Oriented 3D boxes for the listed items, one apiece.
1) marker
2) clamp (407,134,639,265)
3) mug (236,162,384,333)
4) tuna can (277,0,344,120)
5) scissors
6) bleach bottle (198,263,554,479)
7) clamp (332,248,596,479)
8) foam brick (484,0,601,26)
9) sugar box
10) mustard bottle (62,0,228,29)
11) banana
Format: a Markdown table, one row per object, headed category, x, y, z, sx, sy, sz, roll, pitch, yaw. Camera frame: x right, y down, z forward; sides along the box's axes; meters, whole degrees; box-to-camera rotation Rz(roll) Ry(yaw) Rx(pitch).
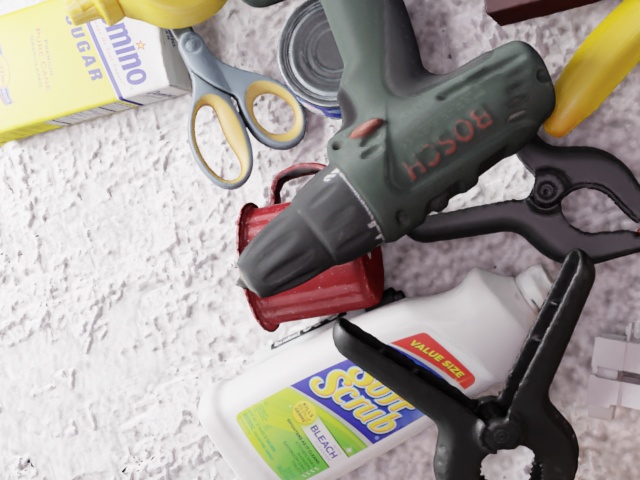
| category | x | y | z | sx | sy | sz | roll | pitch | yaw |
| --- | --- | --- | --- | --- | --- | --- | --- | --- | --- |
| marker | 0.007 | 0.065 | 0.769 | 0.121 | 0.020 | 0.020 | -26 | 82 | 18 |
| clamp | 0.141 | -0.024 | 0.710 | 0.171 | 0.039 | 0.120 | 31 | 100 | 16 |
| mug | -0.005 | 0.001 | 0.741 | 0.081 | 0.093 | 0.117 | -11 | 67 | 14 |
| tuna can | 0.014 | -0.130 | 0.749 | 0.086 | 0.033 | 0.086 | -2 | 83 | 13 |
| scissors | -0.072 | -0.138 | 0.775 | 0.096 | 0.016 | 0.202 | -14 | 87 | -8 |
| bleach bottle | 0.045 | 0.086 | 0.729 | 0.251 | 0.068 | 0.102 | -33 | 97 | 15 |
| clamp | 0.102 | 0.115 | 0.684 | 0.164 | 0.036 | 0.210 | -10 | 112 | 3 |
| foam brick | 0.146 | -0.178 | 0.700 | 0.078 | 0.051 | 0.053 | -12 | 87 | 19 |
| sugar box | -0.192 | -0.138 | 0.822 | 0.176 | 0.048 | 0.093 | -13 | 86 | 20 |
| mustard bottle | -0.091 | -0.202 | 0.742 | 0.191 | 0.058 | 0.096 | -31 | 86 | -8 |
| banana | 0.217 | -0.141 | 0.672 | 0.198 | 0.069 | 0.037 | -36 | 116 | 22 |
